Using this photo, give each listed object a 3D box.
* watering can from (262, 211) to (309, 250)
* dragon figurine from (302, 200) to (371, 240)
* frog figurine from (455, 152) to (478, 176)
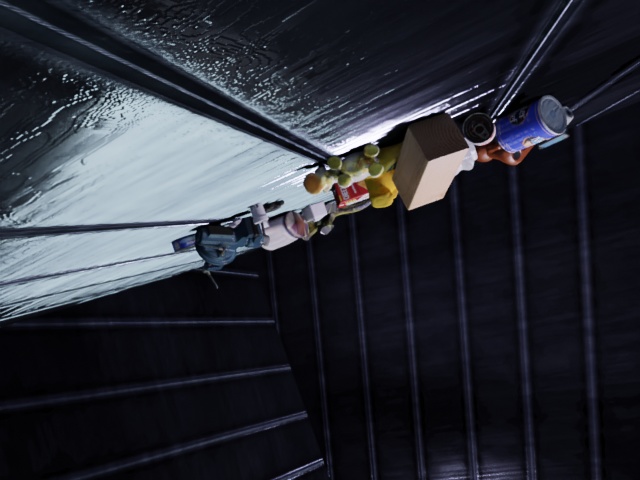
[{"bbox_3d":[-0.180,-0.027,1.883,0.222,0.105,0.347,-24,166,24],"label":"watering can"},{"bbox_3d":[0.007,-0.109,2.157,0.411,0.121,0.245,-18,-164,-6],"label":"dragon figurine"},{"bbox_3d":[0.464,-0.271,1.797,0.157,0.124,0.137,-49,154,20],"label":"frog figurine"}]
